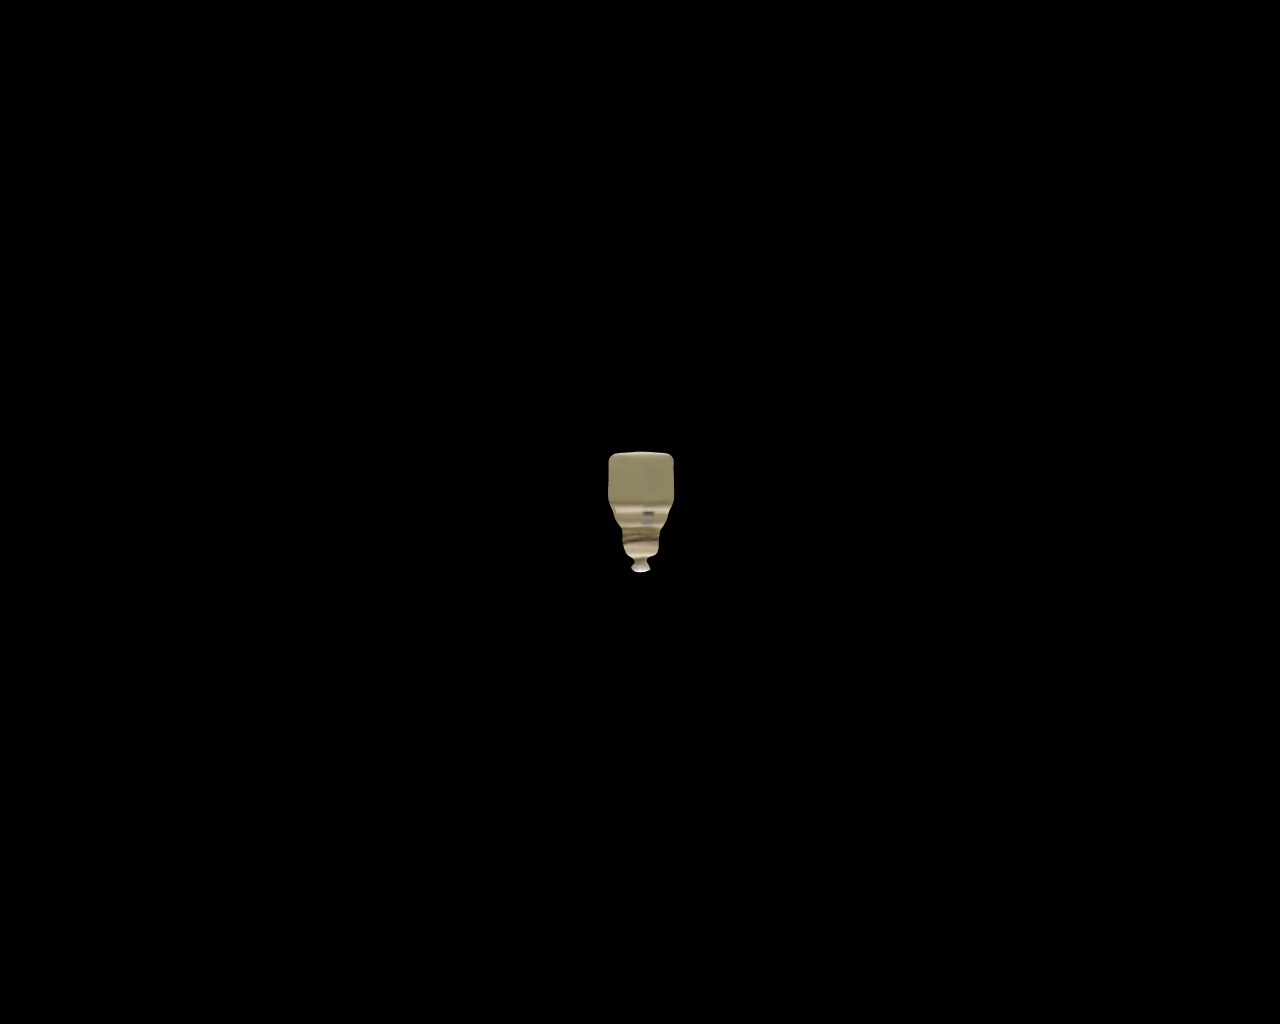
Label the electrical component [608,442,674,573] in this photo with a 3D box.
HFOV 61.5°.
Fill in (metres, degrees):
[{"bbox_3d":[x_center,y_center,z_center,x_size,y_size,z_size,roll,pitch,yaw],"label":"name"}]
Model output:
[{"bbox_3d":[0.001,-0.003,0.650,0.040,0.078,0.040,0,0,0],"label":"electrical component"}]
